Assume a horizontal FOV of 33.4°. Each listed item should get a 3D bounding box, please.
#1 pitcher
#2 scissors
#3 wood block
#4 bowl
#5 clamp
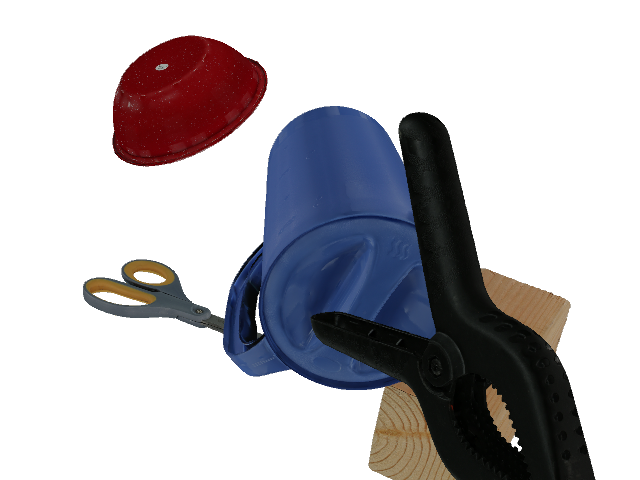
[{"bbox_3d":[0.009,-0.004,0.789,0.149,0.145,0.243,6,26,-8],"label":"pitcher"},{"bbox_3d":[-0.109,0.056,0.949,0.202,0.016,0.096,11,29,7],"label":"scissors"},{"bbox_3d":[0.129,0.117,0.896,0.091,0.090,0.205,21,34,20],"label":"wood block"},{"bbox_3d":[-0.134,-0.141,0.992,0.162,0.055,0.162,-17,38,14],"label":"bowl"},{"bbox_3d":[0.070,0.049,0.529,0.036,0.165,0.210,-9,43,-32],"label":"clamp"}]
